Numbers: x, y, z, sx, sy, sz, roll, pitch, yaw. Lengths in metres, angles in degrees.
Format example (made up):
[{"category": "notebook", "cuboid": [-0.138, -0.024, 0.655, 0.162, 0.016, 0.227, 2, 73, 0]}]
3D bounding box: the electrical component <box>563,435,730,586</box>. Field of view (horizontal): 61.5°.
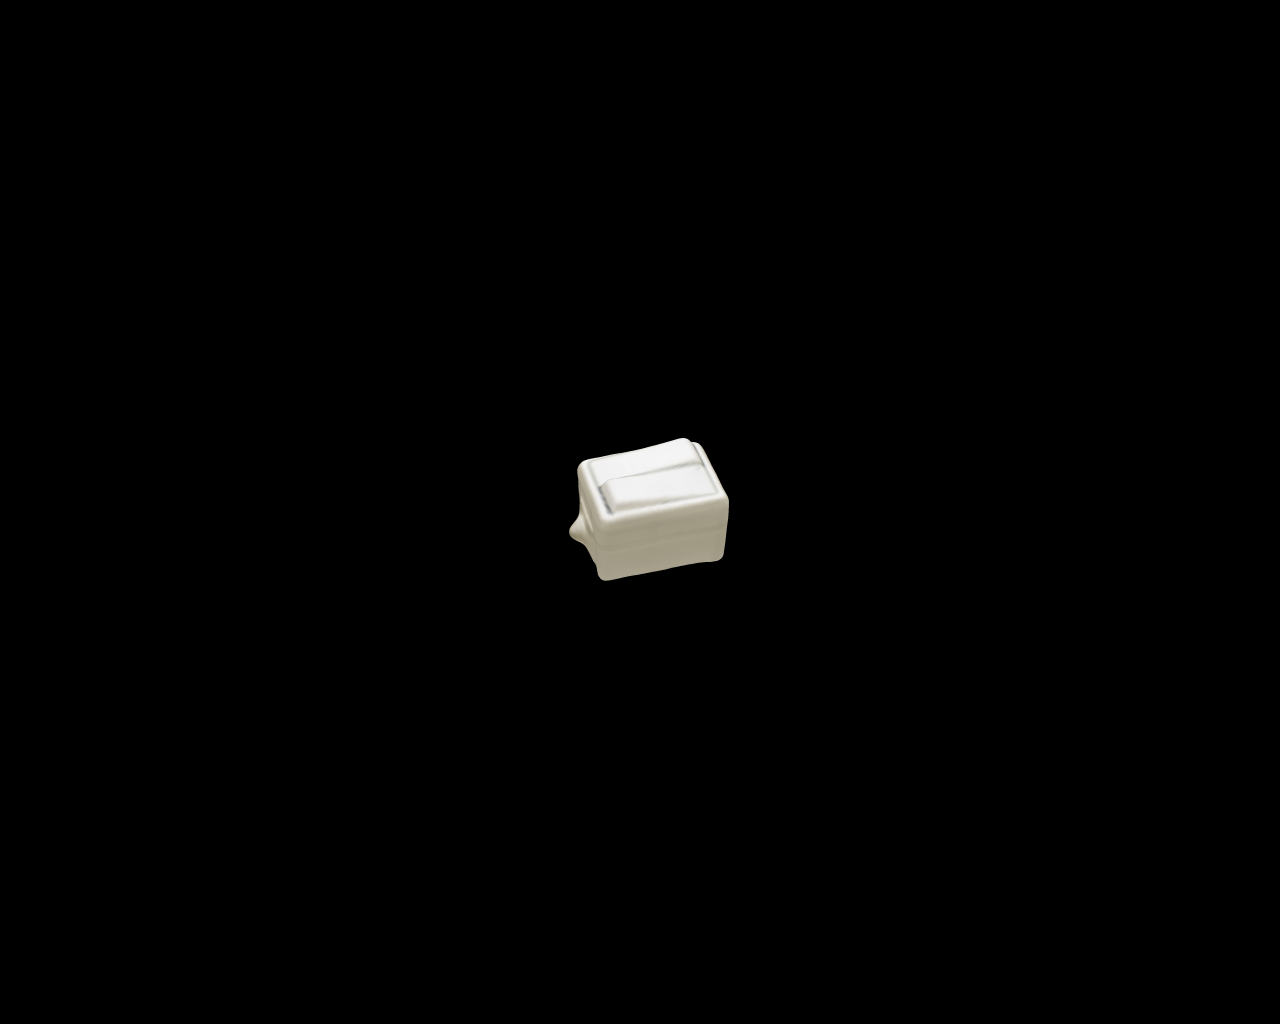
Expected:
[{"category": "electrical component", "cuboid": [0.001, -0.003, 0.650, 0.096, 0.061, 0.062, -10, 43, -11]}]
